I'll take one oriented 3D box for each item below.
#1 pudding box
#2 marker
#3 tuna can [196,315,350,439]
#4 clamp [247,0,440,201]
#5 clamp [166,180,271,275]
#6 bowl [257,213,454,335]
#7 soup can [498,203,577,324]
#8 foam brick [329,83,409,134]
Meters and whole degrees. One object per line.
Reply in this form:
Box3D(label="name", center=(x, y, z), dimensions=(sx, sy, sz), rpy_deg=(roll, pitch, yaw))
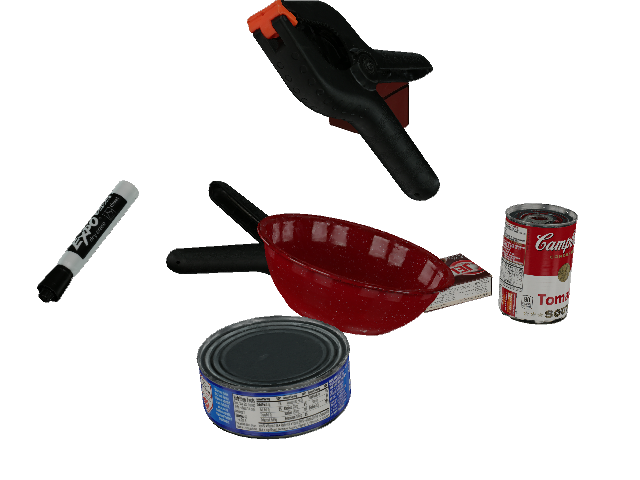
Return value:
Box3D(label="pudding box", center=(0.177, 0.060, 1.535), dimensions=(0.113, 0.039, 0.090), rpy_deg=(-15, 23, -18))
Box3D(label="marker", center=(-0.178, 0.001, 0.816), dimensions=(0.020, 0.020, 0.121), rpy_deg=(0, 44, 36))
Box3D(label="tuna can", center=(-0.025, 0.076, 0.602), dimensions=(0.086, 0.034, 0.086), rpy_deg=(-3, 22, 1))
Box3D(label="clamp", center=(0.024, -0.097, 0.704), dimensions=(0.171, 0.120, 0.039), rpy_deg=(18, -40, -42))
Box3D(label="clamp", center=(-0.047, 0.014, 1.088), dimensions=(0.210, 0.036, 0.164), rpy_deg=(21, 34, 8))
Box3D(label="bowl", center=(0.022, 0.032, 0.849), dimensions=(0.162, 0.055, 0.162), rpy_deg=(14, 16, -4))
Box3D(label="soup can", center=(0.209, 0.022, 1.032), dimensions=(0.068, 0.102, 0.068), rpy_deg=(1, 18, -1))
Box3D(label="foam brick", center=(0.053, -0.151, 1.179), dimensions=(0.078, 0.053, 0.051), rpy_deg=(21, 38, 34))
